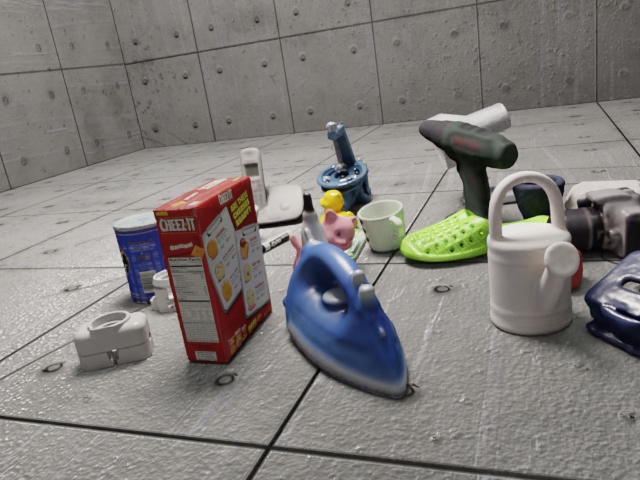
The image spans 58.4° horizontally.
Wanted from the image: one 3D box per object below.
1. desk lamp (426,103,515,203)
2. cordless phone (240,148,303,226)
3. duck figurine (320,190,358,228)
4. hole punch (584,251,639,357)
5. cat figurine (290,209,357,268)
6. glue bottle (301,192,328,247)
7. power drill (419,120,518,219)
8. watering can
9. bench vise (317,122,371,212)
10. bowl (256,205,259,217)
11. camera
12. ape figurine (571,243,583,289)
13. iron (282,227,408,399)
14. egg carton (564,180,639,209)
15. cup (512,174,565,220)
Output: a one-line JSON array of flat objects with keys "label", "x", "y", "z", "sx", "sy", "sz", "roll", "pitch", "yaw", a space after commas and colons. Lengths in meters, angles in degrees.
[{"label": "desk lamp", "x": 0.345, "y": -0.187, "z": 1.268, "sx": 0.203, "sy": 0.214, "sz": 0.118, "roll": -8, "pitch": 17, "yaw": 3}, {"label": "cordless phone", "x": -0.116, "y": -0.130, "z": 1.357, "sx": 0.147, "sy": 0.185, "sz": 0.094, "roll": -8, "pitch": 17, "yaw": 3}, {"label": "duck figurine", "x": 0.035, "y": -0.065, "z": 1.245, "sx": 0.078, "sy": 0.086, "sz": 0.104, "roll": -20, "pitch": 21, "yaw": -33}, {"label": "hole punch", "x": 0.367, "y": 0.069, "z": 0.646, "sx": 0.101, "sy": 0.091, "sz": 0.108, "roll": -14, "pitch": 18, "yaw": -18}, {"label": "cat figurine", "x": 0.009, "y": 0.004, "z": 0.984, "sx": 0.128, "sy": 0.118, "sz": 0.067, "roll": -11, "pitch": 17, "yaw": -8}, {"label": "glue bottle", "x": -0.008, "y": 0.011, "z": 0.875, "sx": 0.037, "sy": 0.173, "sz": 0.078, "roll": -13, "pitch": 18, "yaw": -14}, {"label": "power drill", "x": 0.287, "y": -0.133, "z": 1.134, "sx": 0.076, "sy": 0.208, "sz": 0.228, "roll": -19, "pitch": 20, "yaw": -31}, {"label": "watering can", "x": 0.262, "y": 0.012, "z": 0.705, "sx": 0.101, "sy": 0.194, "sz": 0.172, "roll": -16, "pitch": 19, "yaw": -23}, {"label": "bench vise", "x": 0.053, "y": -0.182, "z": 1.384, "sx": 0.121, "sy": 0.220, "sz": 0.207, "roll": -6, "pitch": 17, "yaw": 8}, {"label": "bowl", "x": -0.210, "y": -0.025, "z": 1.253, "sx": 0.167, "sy": 0.075, "sz": 0.167, "roll": -8, "pitch": 17, "yaw": 3}, {"label": "camera", "x": 0.437, "y": -0.033, "z": 0.924, "sx": 0.136, "sy": 0.101, "sz": 0.143, "roll": -7, "pitch": 17, "yaw": 7}, {"label": "ape figurine", "x": 0.336, "y": 0.021, "z": 0.814, "sx": 0.077, "sy": 0.092, "sz": 0.076, "roll": -7, "pitch": 17, "yaw": 6}, {"label": "iron", "x": 0.032, "y": 0.074, "z": 0.706, "sx": 0.119, "sy": 0.141, "sz": 0.257, "roll": -15, "pitch": 18, "yaw": -19}, {"label": "egg carton", "x": 0.525, "y": -0.066, "z": 1.039, "sx": 0.150, "sy": 0.069, "sz": 0.107, "roll": 0, "pitch": 19, "yaw": 25}, {"label": "cup", "x": 0.406, "y": -0.071, "z": 1.068, "sx": 0.091, "sy": 0.095, "sz": 0.118, "roll": -3, "pitch": 18, "yaw": 16}]
